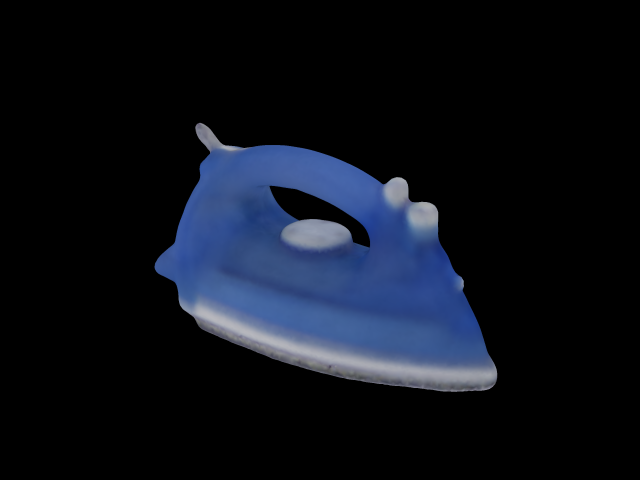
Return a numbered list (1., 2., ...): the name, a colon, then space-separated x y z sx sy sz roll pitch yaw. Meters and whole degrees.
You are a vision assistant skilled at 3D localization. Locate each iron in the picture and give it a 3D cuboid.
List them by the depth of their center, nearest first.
1. iron: 0.004 0.001 0.400 0.257 0.141 0.119 14 27 29
